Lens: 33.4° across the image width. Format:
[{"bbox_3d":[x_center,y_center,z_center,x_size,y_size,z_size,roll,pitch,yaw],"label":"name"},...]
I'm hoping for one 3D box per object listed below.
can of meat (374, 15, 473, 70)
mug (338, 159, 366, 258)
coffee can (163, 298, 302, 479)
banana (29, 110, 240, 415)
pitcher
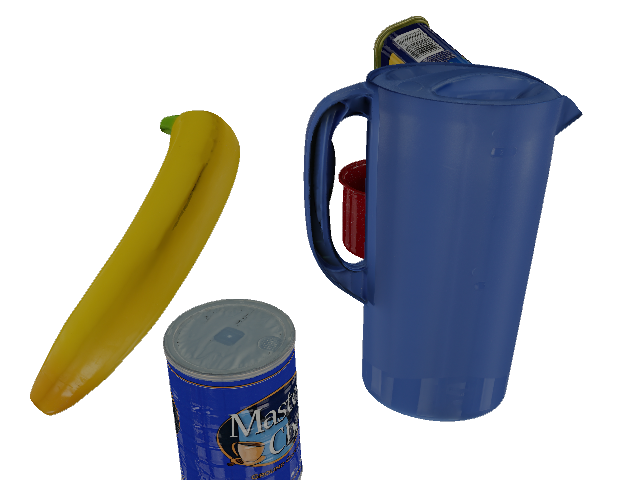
[{"bbox_3d":[0.093,-0.128,0.925,0.057,0.102,0.084,-24,49,-19],"label":"can of meat"},{"bbox_3d":[0.076,-0.032,1.129,0.117,0.081,0.093,-5,29,-10],"label":"mug"},{"bbox_3d":[-0.068,0.133,0.859,0.103,0.140,0.103,-2,30,1],"label":"coffee can"},{"bbox_3d":[-0.078,-0.003,0.517,0.037,0.197,0.070,37,-44,-19],"label":"banana"},{"bbox_3d":[0.080,0.000,0.754,0.149,0.243,0.144,17,24,32],"label":"pitcher"}]
